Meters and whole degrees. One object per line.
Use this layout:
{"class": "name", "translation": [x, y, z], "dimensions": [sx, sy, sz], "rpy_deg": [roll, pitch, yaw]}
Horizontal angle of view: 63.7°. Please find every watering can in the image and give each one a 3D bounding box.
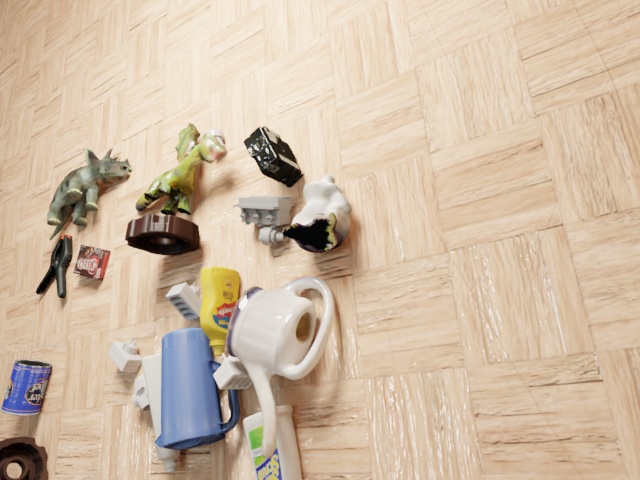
{"class": "watering can", "translation": [-0.100, 0.221, 1.019], "dimensions": [0.225, 0.102, 0.353], "rpy_deg": [8, 63, 35]}

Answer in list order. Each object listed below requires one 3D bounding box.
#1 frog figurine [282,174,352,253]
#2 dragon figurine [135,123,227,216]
{"class": "frog figurine", "translation": [0.003, -0.054, 1.073], "dimensions": [0.135, 0.121, 0.163], "rpy_deg": [-37, 22, 31]}
{"class": "dragon figurine", "translation": [-0.380, -0.194, 1.376], "dimensions": [0.409, 0.121, 0.246], "rpy_deg": [0, 66, 48]}
